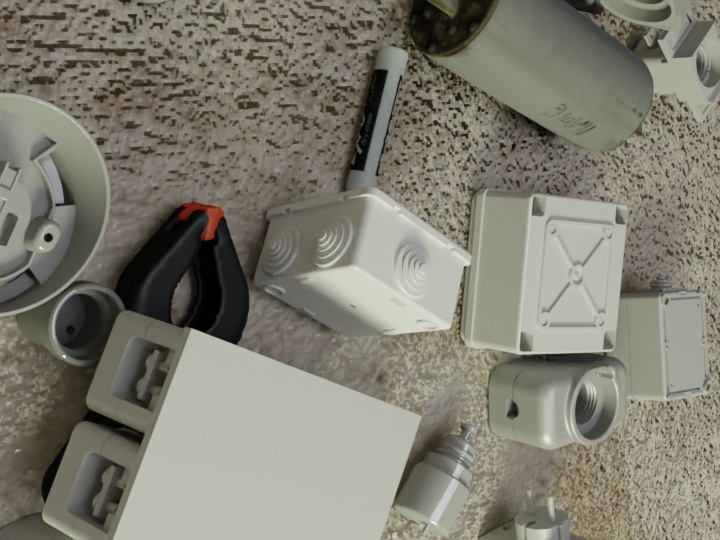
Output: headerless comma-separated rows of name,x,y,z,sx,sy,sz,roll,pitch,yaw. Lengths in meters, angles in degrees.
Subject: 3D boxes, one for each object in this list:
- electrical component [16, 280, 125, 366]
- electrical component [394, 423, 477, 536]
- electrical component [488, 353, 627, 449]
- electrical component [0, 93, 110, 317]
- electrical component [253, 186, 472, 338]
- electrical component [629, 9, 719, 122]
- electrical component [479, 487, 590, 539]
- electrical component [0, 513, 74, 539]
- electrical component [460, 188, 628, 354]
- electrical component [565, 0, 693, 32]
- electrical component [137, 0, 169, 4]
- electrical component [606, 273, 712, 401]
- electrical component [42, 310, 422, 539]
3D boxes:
electrical component,-0.142,0.024,0.524,0.040,0.046,0.040,-6,99,-40
electrical component,0.054,0.137,0.708,0.040,0.040,0.078,44,67,-35
electrical component,0.145,0.091,0.767,0.095,0.059,0.053,-9,101,-39
electrical component,-0.169,-0.029,0.483,0.099,0.064,0.099,-5,98,-40
electrical component,0.000,0.000,0.608,0.100,0.100,0.048,32,62,-38
electrical component,0.241,-0.156,0.816,0.042,0.064,0.081,-52,124,-22
electrical component,0.127,0.189,0.748,0.047,0.083,0.075,-16,105,-38
electrical component,-0.145,0.180,0.531,0.108,0.060,0.108,-6,99,-40
electrical component,0.128,0.002,0.744,0.109,0.056,0.108,2,94,-40
electrical component,0.149,-0.218,0.655,0.060,0.105,0.186,-67,157,-9
electrical component,-0.093,-0.159,0.533,0.048,0.062,0.048,-6,99,-40
electrical component,0.228,0.051,0.836,0.062,0.061,0.096,-2,88,-40
electrical component,-0.059,0.098,0.550,0.186,0.060,0.105,28,79,-49
